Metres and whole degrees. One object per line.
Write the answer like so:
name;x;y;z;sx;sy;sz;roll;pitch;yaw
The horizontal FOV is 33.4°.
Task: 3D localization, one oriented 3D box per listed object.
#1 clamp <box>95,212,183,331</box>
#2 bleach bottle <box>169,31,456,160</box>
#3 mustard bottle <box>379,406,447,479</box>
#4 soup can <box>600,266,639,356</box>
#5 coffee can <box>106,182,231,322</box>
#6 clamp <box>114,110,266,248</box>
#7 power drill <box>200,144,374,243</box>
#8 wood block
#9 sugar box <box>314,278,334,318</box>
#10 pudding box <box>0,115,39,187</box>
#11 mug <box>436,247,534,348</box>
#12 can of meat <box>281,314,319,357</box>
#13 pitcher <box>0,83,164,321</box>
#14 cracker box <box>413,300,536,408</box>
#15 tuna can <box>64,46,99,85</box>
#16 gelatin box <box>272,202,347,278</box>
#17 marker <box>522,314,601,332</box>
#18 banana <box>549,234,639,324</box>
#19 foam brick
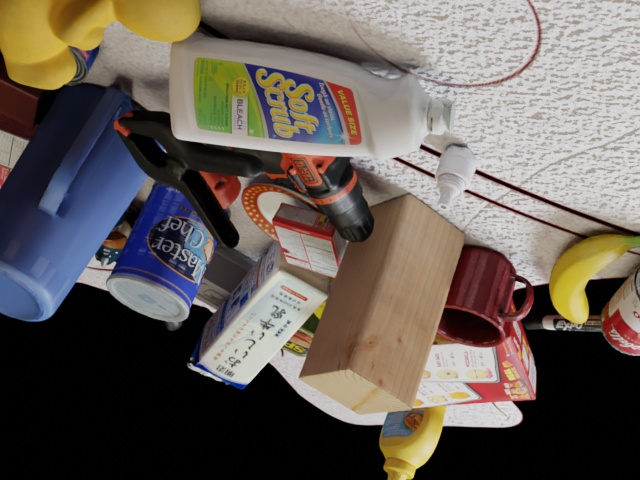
clamp;-0.245;0.019;1.423;0.165;0.036;0.210;38;149;18
bleach bottle;-0.006;-0.127;0.944;0.251;0.068;0.102;6;107;15
mustard bottle;0.125;0.239;1.416;0.058;0.191;0.096;35;151;-26
soup can;0.331;0.067;1.074;0.068;0.068;0.102;19;153;4
coffee can;-0.178;0.012;1.264;0.103;0.140;0.103;17;154;9
clamp;-0.133;-0.067;1.065;0.172;0.039;0.120;31;129;20
power drill;-0.049;-0.067;1.094;0.188;0.057;0.184;-1;134;35
wood block;0.068;0.068;1.114;0.090;0.206;0.091;34;151;-26
sugar box;0.057;0.108;1.383;0.093;0.048;0.176;4;148;30
pudding box;-0.351;-0.098;1.269;0.113;0.039;0.090;21;130;-3
mug;0.177;0.061;1.160;0.117;0.081;0.093;-1;146;38
can of meat;-0.037;0.108;1.442;0.102;0.057;0.084;26;152;-10
pitcher;-0.270;-0.043;1.112;0.145;0.242;0.149;3;141;29
cracker box;0.142;0.137;1.294;0.214;0.072;0.164;-7;145;20
tuna can;-0.263;-0.193;1.056;0.086;0.033;0.086;17;154;8
gelatin box;-0.008;0.002;1.176;0.073;0.030;0.089;16;151;21
marker;0.286;0.094;1.214;0.121;0.020;0.020;-2;146;39
banana;0.272;0.041;1.101;0.069;0.037;0.198;21;154;3
foam brick;-0.313;-0.165;1.129;0.051;0.053;0.078;26;155;-9
